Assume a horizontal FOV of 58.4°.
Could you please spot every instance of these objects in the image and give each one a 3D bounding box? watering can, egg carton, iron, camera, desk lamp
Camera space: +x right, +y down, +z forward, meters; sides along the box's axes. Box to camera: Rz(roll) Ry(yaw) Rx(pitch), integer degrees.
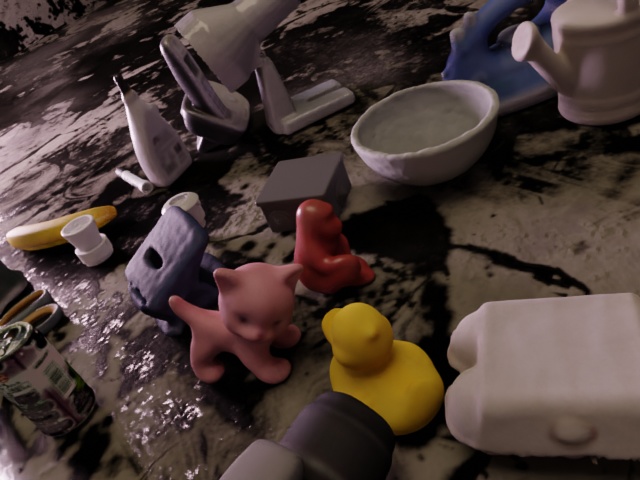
[{"bbox_3d":[0.292,-0.226,0.604,0.173,0.194,0.100,-35,37,-17],"label":"watering can"},{"bbox_3d":[0.156,0.090,0.367,0.150,0.069,0.107,-7,38,21],"label":"egg carton"},{"bbox_3d":[0.240,-0.249,0.710,0.258,0.142,0.118,-27,35,-6],"label":"iron"},{"bbox_3d":[0.000,0.158,0.335,0.142,0.101,0.137,9,45,37],"label":"camera"},{"bbox_3d":[-0.081,-0.269,0.853,0.203,0.214,0.117,-27,35,-6],"label":"desk lamp"}]

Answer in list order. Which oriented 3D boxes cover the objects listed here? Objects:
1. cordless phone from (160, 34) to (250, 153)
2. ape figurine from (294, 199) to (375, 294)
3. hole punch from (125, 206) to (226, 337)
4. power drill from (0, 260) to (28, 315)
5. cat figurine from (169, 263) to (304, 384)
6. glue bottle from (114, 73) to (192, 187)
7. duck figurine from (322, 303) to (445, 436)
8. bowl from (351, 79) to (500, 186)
[{"bbox_3d":[-0.186,-0.250,0.911,0.094,0.185,0.147,-18,35,7],"label":"cordless phone"},{"bbox_3d":[0.005,0.002,0.549,0.076,0.092,0.078,-12,36,15],"label":"ape figurine"},{"bbox_3d":[-0.156,0.030,0.603,0.101,0.091,0.108,-35,36,-17],"label":"hole punch"},{"bbox_3d":[-0.468,0.012,0.697,0.075,0.209,0.229,-8,37,21],"label":"power drill"},{"bbox_3d":[-0.069,0.062,0.488,0.127,0.118,0.067,-7,38,22],"label":"cat figurine"},{"bbox_3d":[-0.256,-0.168,0.850,0.037,0.173,0.078,3,42,32],"label":"glue bottle"},{"bbox_3d":[0.040,0.087,0.422,0.078,0.086,0.104,-38,37,-20],"label":"duck figurine"},{"bbox_3d":[0.123,-0.111,0.649,0.167,0.075,0.167,-15,35,11],"label":"bowl"}]
